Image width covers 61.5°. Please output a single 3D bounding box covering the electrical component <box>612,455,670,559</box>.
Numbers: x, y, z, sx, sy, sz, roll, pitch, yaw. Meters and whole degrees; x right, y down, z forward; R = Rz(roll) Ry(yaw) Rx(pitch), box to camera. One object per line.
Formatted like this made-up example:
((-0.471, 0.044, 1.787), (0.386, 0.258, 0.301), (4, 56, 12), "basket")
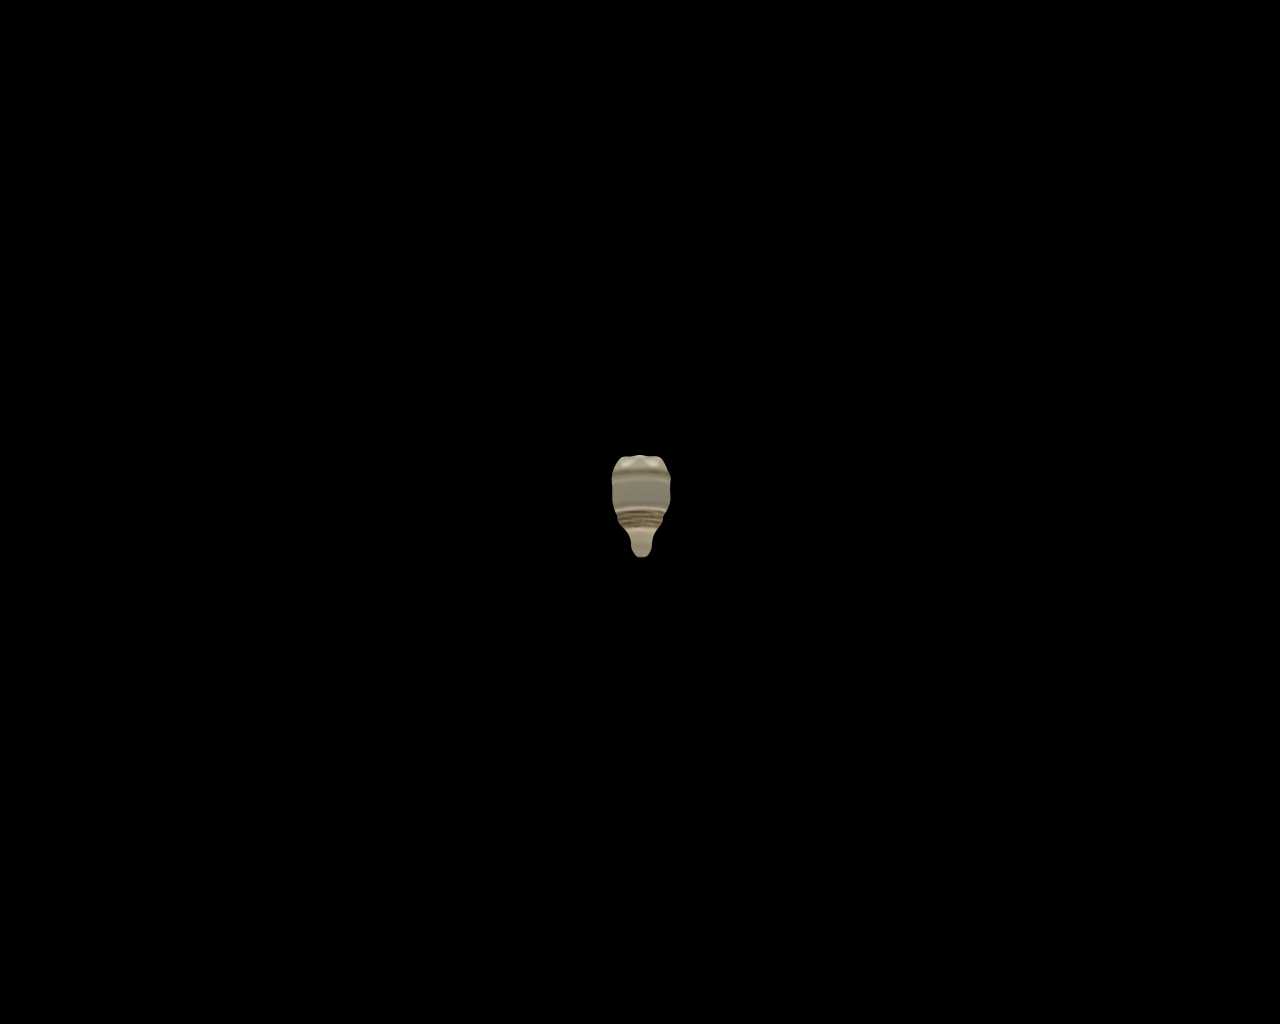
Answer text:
((0.001, -0.003, 0.650), (0.035, 0.061, 0.035), (0, -7, 0), "electrical component")
